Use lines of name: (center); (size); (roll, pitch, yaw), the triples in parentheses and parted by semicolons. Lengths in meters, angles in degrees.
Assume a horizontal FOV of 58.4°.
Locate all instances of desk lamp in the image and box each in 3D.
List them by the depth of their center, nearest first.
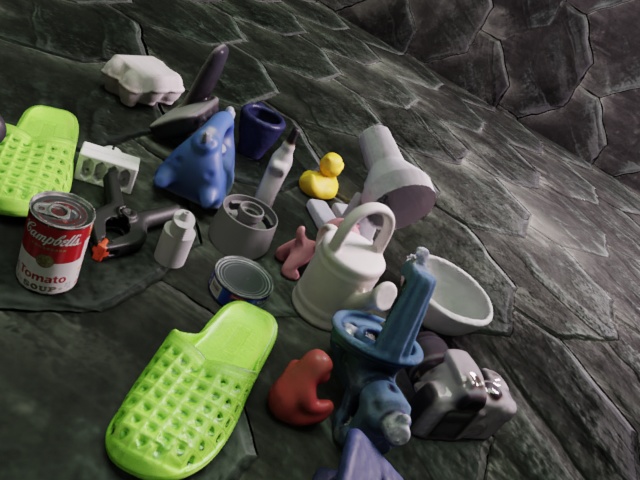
desk lamp: (0.085, -0.077, 0.992); (0.118, 0.213, 0.202); (7, 36, -33)

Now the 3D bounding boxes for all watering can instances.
watering can: (0.047, 0.034, 0.809); (0.172, 0.194, 0.101); (42, 32, 22)

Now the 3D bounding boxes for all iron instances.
iron: (-0.182, -0.160, 0.964); (0.119, 0.141, 0.258); (24, 30, -8)

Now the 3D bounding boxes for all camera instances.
camera: (0.178, 0.188, 0.778); (0.143, 0.100, 0.136); (12, 33, -27)

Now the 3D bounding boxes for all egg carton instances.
egg carton: (-0.349, -0.316, 1.134); (0.107, 0.069, 0.151); (39, 31, 17)

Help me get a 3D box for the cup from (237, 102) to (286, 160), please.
cup: (-0.129, -0.218, 1.147); (0.092, 0.095, 0.117); (14, 33, -24)

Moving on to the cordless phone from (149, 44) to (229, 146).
cordless phone: (-0.229, -0.269, 1.048); (0.094, 0.185, 0.147); (25, 30, -6)

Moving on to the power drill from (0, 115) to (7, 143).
power drill: (-0.409, -0.098, 0.607); (0.229, 0.208, 0.076); (42, 32, 21)

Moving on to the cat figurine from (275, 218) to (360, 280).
cat figurine: (0.008, 0.003, 0.900); (0.128, 0.117, 0.067); (6, 37, -34)

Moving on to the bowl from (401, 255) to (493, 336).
bowl: (0.197, 0.103, 0.952); (0.168, 0.074, 0.167); (21, 30, -13)

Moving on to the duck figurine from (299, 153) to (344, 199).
duck figurine: (0.010, -0.134, 1.146); (0.077, 0.086, 0.105); (41, 32, 20)

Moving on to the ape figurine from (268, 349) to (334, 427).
ape figurine: (-0.015, 0.164, 0.658); (0.076, 0.092, 0.077); (10, 35, -30)

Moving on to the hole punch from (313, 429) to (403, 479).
hole punch: (0.045, 0.258, 0.565); (0.101, 0.091, 0.109); (28, 30, -2)

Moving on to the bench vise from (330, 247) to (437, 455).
bench vise: (0.092, 0.130, 0.673); (0.122, 0.219, 0.207); (7, 36, -34)

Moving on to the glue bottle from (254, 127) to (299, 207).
glue bottle: (-0.073, -0.112, 0.952); (0.037, 0.173, 0.078); (24, 30, -8)
